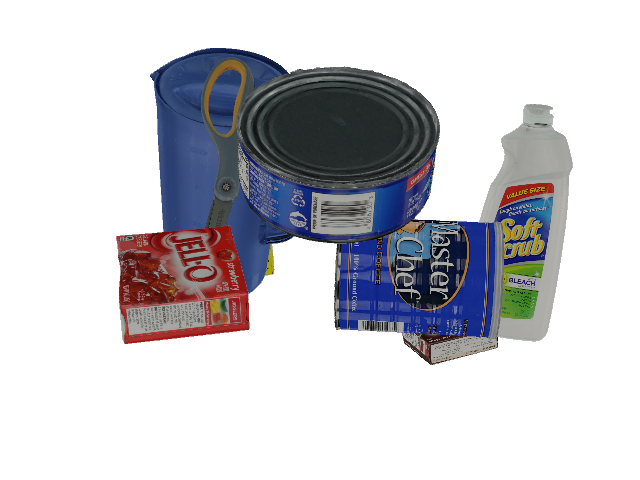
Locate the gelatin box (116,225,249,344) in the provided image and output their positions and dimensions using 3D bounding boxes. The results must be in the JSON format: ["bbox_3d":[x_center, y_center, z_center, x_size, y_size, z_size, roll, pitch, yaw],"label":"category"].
[{"bbox_3d":[-0.084,0.024,0.641,0.073,0.030,0.089,-5,28,-9],"label":"gelatin box"}]

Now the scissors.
[{"bbox_3d":[-0.053,-0.046,0.819,0.096,0.202,0.016,-1,-16,-4],"label":"scissors"}]

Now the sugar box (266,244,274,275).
[{"bbox_3d":[-0.089,-0.051,1.318,0.048,0.176,0.093,-10,24,-8],"label":"sugar box"}]

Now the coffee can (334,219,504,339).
[{"bbox_3d":[0.086,0.032,0.937,0.140,0.103,0.103,3,0,5],"label":"coffee can"}]

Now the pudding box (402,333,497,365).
[{"bbox_3d":[0.187,0.137,1.544,0.113,0.039,0.090,-14,20,-18],"label":"pudding box"}]

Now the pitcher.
[{"bbox_3d":[-0.090,-0.054,1.059,0.144,0.243,0.149,-6,42,-16],"label":"pitcher"}]

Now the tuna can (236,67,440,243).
[{"bbox_3d":[0.007,-0.038,0.457,0.086,0.034,0.086,1,41,-1],"label":"tuna can"}]

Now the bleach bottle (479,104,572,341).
[{"bbox_3d":[0.212,-0.021,1.149,0.103,0.251,0.068,9,18,16],"label":"bleach bottle"}]
